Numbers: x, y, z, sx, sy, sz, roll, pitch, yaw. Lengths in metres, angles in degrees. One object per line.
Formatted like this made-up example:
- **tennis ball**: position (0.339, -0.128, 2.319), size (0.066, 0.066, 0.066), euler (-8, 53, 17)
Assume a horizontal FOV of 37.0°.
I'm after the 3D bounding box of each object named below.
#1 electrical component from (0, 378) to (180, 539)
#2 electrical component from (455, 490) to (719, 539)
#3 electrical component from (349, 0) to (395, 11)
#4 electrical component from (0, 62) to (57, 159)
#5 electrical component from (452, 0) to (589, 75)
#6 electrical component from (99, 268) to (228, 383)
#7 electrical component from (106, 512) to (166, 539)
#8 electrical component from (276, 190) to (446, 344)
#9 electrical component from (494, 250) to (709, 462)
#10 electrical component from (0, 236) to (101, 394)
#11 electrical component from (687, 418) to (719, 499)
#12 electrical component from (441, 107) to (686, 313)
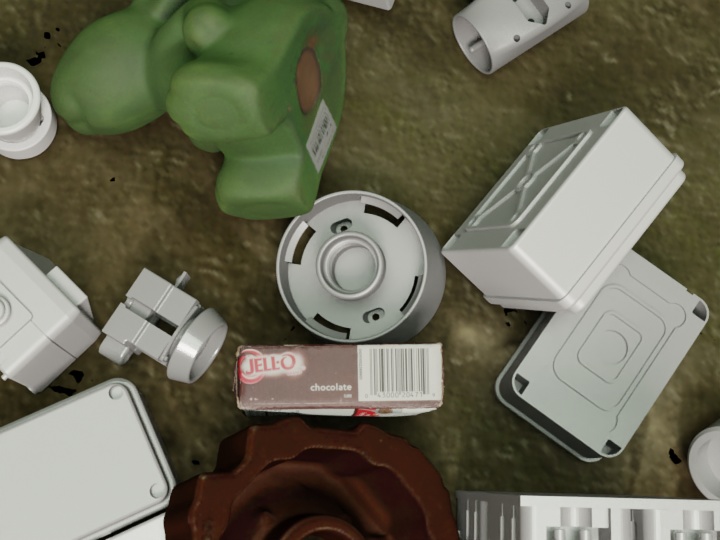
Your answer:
- **electrical component**: position (-0.166, 0.117, 0.607), size (0.113, 0.057, 0.078), euler (-24, 82, -8)
- **electrical component**: position (0.115, 0.146, 0.554), size (0.105, 0.186, 0.060), euler (2, 79, -3)
- **electrical component**: position (0.007, -0.220, 0.664), size (0.048, 0.099, 0.099), euler (18, 78, 13)
- **electrical component**: position (-0.209, -0.094, 0.646), size (0.045, 0.055, 0.045), euler (1, 79, -4)
- **electrical component**: position (0.092, -0.178, 0.688), size (0.077, 0.043, 0.079), euler (-34, 83, -9)
- **electrical component**: position (-0.112, 0.035, 0.633), size (0.055, 0.048, 0.066), euler (30, 78, 10)
- **electrical component**: position (-0.127, 0.177, 0.600), size (0.095, 0.053, 0.059), euler (-24, 82, -8)
- **electrical component**: position (0.000, 0.000, 0.650), size (0.099, 0.064, 0.099), euler (-1, 83, 9)
- **electrical component**: position (0.142, 0.049, 0.641), size (0.078, 0.057, 0.113), euler (36, 79, 3)
- **electrical component**: position (-0.189, 0.023, 0.604), size (0.062, 0.096, 0.061), euler (44, 78, 5)
- **electrical component**: position (0.258, 0.143, 0.634), size (0.074, 0.052, 0.138), euler (-18, 73, -44)
- **electrical component**: position (0.115, -0.033, 0.625), size (0.056, 0.109, 0.108), euler (43, 79, -13)
